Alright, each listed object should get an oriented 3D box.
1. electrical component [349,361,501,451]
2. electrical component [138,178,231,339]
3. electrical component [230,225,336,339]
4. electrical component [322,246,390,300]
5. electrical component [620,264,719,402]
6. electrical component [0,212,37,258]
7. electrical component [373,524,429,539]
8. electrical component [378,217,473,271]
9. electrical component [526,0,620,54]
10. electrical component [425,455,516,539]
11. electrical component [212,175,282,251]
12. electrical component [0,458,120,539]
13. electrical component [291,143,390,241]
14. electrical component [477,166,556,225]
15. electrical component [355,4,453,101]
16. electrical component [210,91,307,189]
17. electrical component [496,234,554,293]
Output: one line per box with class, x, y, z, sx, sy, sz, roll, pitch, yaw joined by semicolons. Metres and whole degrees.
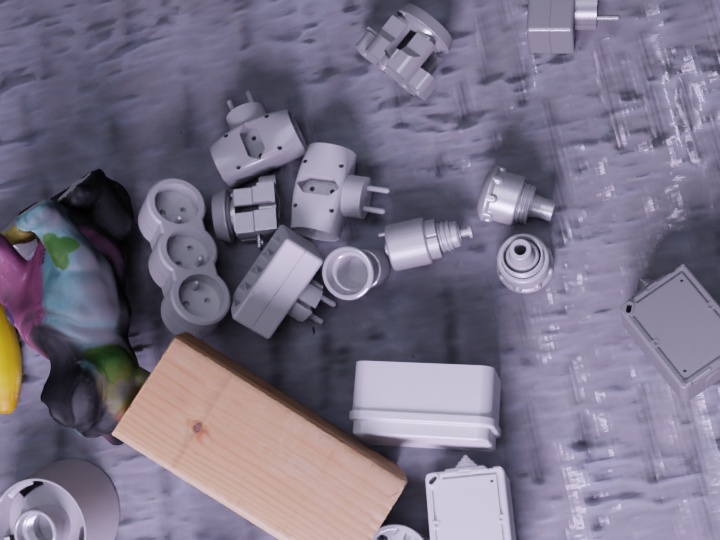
electrical component;0.054;0.109;0.857;0.113;0.078;0.057;1;74;13
electrical component;-0.159;-0.003;0.941;0.052;0.073;0.138;-8;70;-27
electrical component;-0.057;0.019;0.917;0.076;0.047;0.083;32;99;-18
electrical component;0.000;0.000;0.902;0.044;0.065;0.044;2;95;19
electrical component;0.249;0.046;0.840;0.062;0.061;0.096;-35;64;3
electrical component;-0.323;-0.022;0.994;0.044;0.044;0.065;42;84;18
electrical component;0.032;0.229;0.848;0.055;0.047;0.055;-3;76;12
electrical component;0.056;-0.025;0.908;0.078;0.040;0.040;-12;74;10
electrical component;0.185;-0.225;0.924;0.077;0.047;0.065;3;77;14
electrical component;0.088;0.194;0.841;0.062;0.061;0.096;-8;67;11
electrical component;-0.099;-0.049;0.948;0.055;0.048;0.066;-6;75;4
electrical component;-0.262;0.217;0.923;0.099;0.064;0.099;0;91;15
electrical component;-0.014;-0.065;0.932;0.079;0.043;0.077;9;79;15
electrical component;0.131;-0.058;0.898;0.062;0.048;0.048;17;81;9
electrical component;0.044;-0.195;0.944;0.078;0.058;0.057;39;90;19
electrical component;-0.096;-0.123;0.965;0.077;0.043;0.079;-25;72;6
electrical component;0.133;-0.009;0.875;0.048;0.062;0.048;-3;76;12
